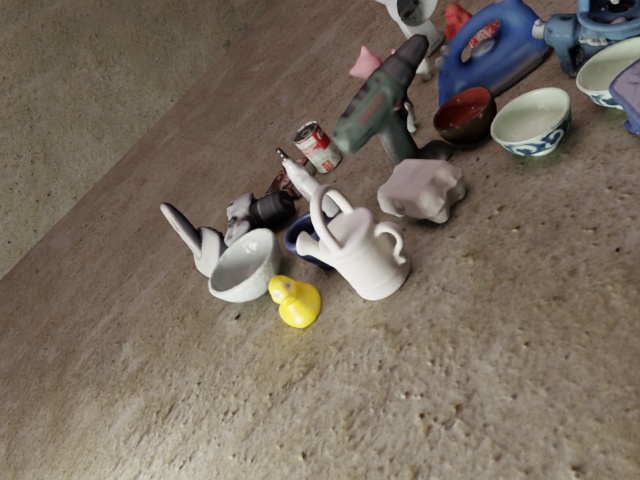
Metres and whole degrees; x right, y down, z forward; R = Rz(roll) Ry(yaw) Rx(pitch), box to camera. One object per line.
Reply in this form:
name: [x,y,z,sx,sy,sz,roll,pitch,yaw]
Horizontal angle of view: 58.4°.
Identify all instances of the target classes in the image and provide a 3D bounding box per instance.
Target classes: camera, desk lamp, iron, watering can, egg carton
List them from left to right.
camera: [-0.130,-0.050,1.229,0.136,0.101,0.143,-25,35,28]
watering can: [0.041,0.000,0.874,0.172,0.194,0.101,-30,33,21]
desk lamp: [0.200,-0.528,1.333,0.118,0.214,0.202,-45,31,-4]
egg carton: [0.166,-0.081,0.956,0.107,0.070,0.149,-53,32,-16]
iron: [0.299,-0.351,1.068,0.258,0.142,0.118,-38,31,8]

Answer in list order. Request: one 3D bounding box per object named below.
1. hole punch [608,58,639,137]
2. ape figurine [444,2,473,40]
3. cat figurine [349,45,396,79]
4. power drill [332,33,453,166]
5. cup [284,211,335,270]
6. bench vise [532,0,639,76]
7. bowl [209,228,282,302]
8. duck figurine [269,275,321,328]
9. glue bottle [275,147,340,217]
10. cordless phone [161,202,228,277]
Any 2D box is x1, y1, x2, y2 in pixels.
hole punch: [0.449,-0.187,0.737,0.108,0.091,0.101,-35,31,14]
ape figurine: [0.308,-0.483,1.272,0.076,0.092,0.077,-41,31,3]
cat figurine: [0.139,-0.408,1.348,0.127,0.118,0.067,-11,43,42]
power drill: [0.142,-0.210,1.007,0.229,0.209,0.075,-42,31,2]
cup: [0.009,0.004,1.006,0.117,0.095,0.092,-19,38,35]
bench vise: [0.409,-0.353,0.865,0.206,0.220,0.121,-14,41,39]
bowl: [-0.132,0.062,1.117,0.167,0.075,0.167,-29,33,22]
duck figurine: [-0.053,0.092,0.976,0.077,0.086,0.104,-41,30,3]
glue bottle: [-0.030,-0.117,1.126,0.037,0.173,0.078,-47,31,-7]
cordless phone: [-0.271,-0.004,1.251,0.094,0.185,0.147,-52,32,-16]
